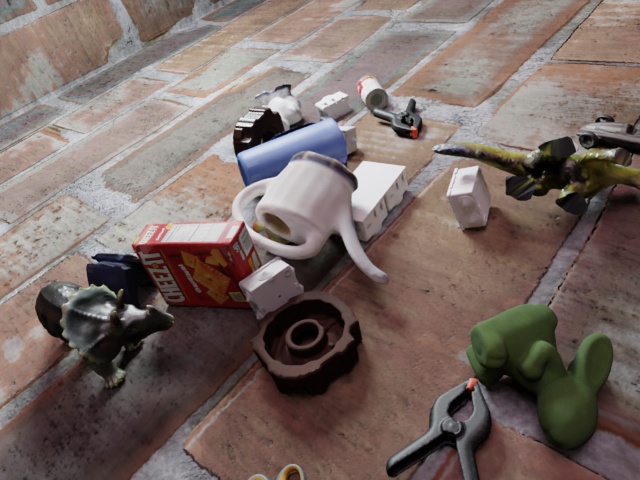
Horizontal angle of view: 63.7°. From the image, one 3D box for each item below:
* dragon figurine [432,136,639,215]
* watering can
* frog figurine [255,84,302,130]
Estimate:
[{"bbox_3d":[0.437,-0.134,0.950,0.413,0.120,0.244,22,20,29],"label":"dragon figurine"},{"bbox_3d":[0.003,-0.049,0.966,0.349,0.101,0.228,21,61,22],"label":"watering can"},{"bbox_3d":[-0.118,-0.351,1.489,0.137,0.121,0.162,-8,74,1],"label":"frog figurine"}]
